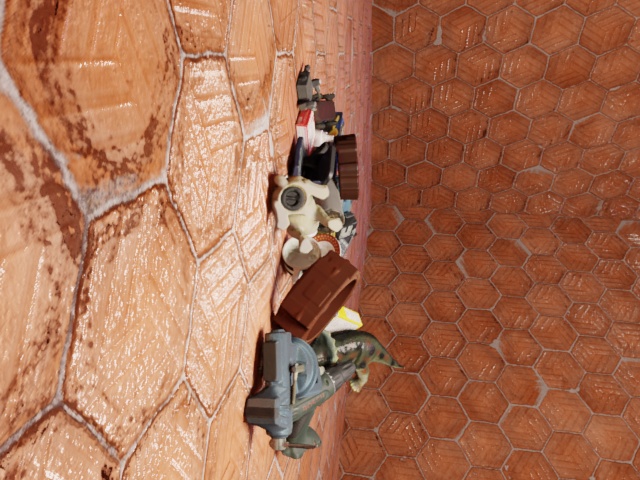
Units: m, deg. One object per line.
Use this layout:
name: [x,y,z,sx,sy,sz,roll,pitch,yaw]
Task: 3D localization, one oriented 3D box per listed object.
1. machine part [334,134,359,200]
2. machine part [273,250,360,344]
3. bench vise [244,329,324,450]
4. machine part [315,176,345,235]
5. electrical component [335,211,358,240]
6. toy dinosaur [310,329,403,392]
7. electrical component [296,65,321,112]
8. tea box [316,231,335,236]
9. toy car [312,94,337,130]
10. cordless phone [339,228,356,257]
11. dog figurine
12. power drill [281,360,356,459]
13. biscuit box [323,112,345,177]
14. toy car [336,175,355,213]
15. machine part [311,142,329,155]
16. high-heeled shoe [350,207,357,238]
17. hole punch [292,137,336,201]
machine part: [0.072,-0.190,1.426,0.179,0.056,0.179,-7,93,-88]
machine part: [-0.006,0.128,1.169,0.201,0.087,0.201,-50,164,-9]
bench vise: [-0.051,0.288,1.056,0.240,0.129,0.223,20,55,-62]
machine part: [0.015,-0.097,1.370,0.243,0.079,0.079,-100,-175,-48]
electrical component: [0.066,-0.048,1.555,0.048,0.075,0.119,58,-21,28]
toy dinosaur: [0.070,0.288,1.368,0.131,0.405,0.192,55,-41,39]
electrical component: [-0.025,-0.342,1.233,0.078,0.045,0.102,86,12,-48]
tea box: [-0.003,-0.004,1.455,0.170,0.068,0.098,-70,161,-58]
toy car: [0.004,-0.336,1.401,0.202,0.053,0.089,-50,132,-69]
cordless phone: [0.078,0.046,1.639,0.146,0.089,0.184,45,59,-27]
dog figurine: [-0.054,-0.075,1.107,0.172,0.121,0.191,68,-9,-21]
power drill: [-0.017,0.393,1.239,0.232,0.086,0.207,-16,135,-41]
biscuit box: [0.028,-0.276,1.551,0.059,0.063,0.202,75,21,-61]
toy car: [0.033,-0.106,1.586,0.103,0.109,0.161,-31,144,-50]
machine part: [-0.004,-0.209,1.383,0.084,0.039,0.139,-51,179,0]
high-heeled shoe: [0.028,-0.080,1.716,0.086,0.145,0.248,-24,92,-54]
hole punch: [-0.029,-0.158,1.217,0.115,0.092,0.142,124,-24,-46]
